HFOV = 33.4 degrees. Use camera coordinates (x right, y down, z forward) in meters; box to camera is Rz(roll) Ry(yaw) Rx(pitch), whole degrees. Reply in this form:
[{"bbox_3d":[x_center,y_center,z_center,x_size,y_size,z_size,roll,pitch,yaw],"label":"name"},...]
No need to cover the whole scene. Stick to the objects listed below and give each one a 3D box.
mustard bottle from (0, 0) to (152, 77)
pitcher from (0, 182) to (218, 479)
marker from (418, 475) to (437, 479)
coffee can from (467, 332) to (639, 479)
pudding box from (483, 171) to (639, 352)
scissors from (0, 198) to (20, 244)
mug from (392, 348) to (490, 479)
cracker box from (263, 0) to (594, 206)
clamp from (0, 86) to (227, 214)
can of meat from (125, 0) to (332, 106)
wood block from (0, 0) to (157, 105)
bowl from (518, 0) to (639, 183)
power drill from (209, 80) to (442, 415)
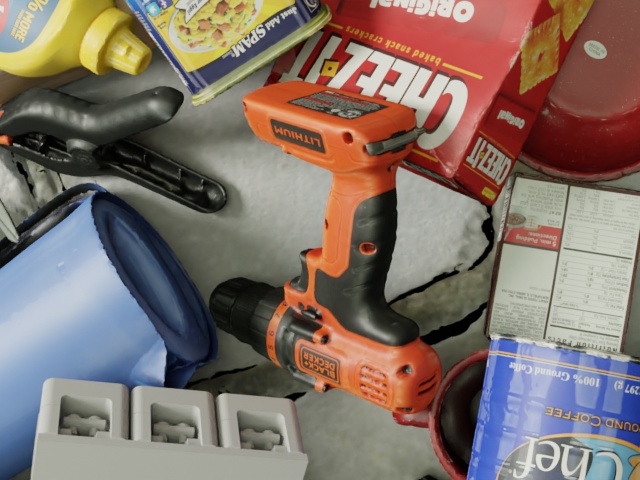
[{"bbox_3d":[-0.187,-0.155,0.653,0.191,0.058,0.096,31,95,6],"label":"mustard bottle"},{"bbox_3d":[-0.202,0.078,0.713,0.243,0.149,0.145,-33,100,9],"label":"pitcher"},{"bbox_3d":[0.110,0.178,0.684,0.121,0.020,0.020,14,90,42],"label":"marker"},{"bbox_3d":[0.132,0.129,0.581,0.103,0.103,0.140,10,85,8],"label":"coffee can"},{"bbox_3d":[0.161,0.017,0.702,0.090,0.039,0.113,10,92,7],"label":"pudding box"},{"bbox_3d":[-0.271,-0.061,0.745,0.096,0.016,0.202,-31,65,16],"label":"scissors"},{"bbox_3d":[0.105,0.112,0.684,0.117,0.081,0.093,-1,88,7],"label":"mug"},{"bbox_3d":[0.078,-0.153,0.670,0.164,0.072,0.214,28,92,35],"label":"cracker box"},{"bbox_3d":[-0.145,-0.062,0.729,0.172,0.120,0.039,7,53,27],"label":"clamp"},{"bbox_3d":[-0.058,-0.145,0.646,0.102,0.057,0.084,-31,112,11],"label":"can of meat"},{"bbox_3d":[-0.160,-0.171,0.725,0.206,0.090,0.091,-21,86,6],"label":"wood block"},{"bbox_3d":[0.178,-0.120,0.695,0.162,0.055,0.162,0,88,8],"label":"bowl"},{"bbox_3d":[-0.004,0.001,0.658,0.185,0.057,0.188,18,121,38],"label":"power drill"}]
